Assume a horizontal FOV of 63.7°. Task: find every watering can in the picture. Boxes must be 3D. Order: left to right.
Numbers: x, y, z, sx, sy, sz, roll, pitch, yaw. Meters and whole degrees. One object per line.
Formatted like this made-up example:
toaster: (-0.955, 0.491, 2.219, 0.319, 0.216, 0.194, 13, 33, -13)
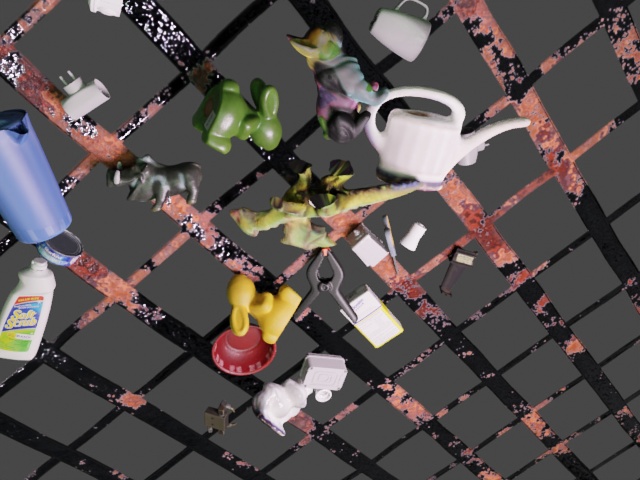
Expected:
watering can: (0.258, -0.206, 1.115, 0.347, 0.106, 0.220, 12, 115, -1)

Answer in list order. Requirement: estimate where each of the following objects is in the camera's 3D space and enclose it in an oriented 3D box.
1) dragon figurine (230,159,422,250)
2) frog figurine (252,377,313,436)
dragon figurine: (0.003, -0.058, 1.149, 0.410, 0.125, 0.237, 2, 148, -5)
frog figurine: (-0.104, 0.433, 1.412, 0.136, 0.122, 0.162, 46, 65, -20)
